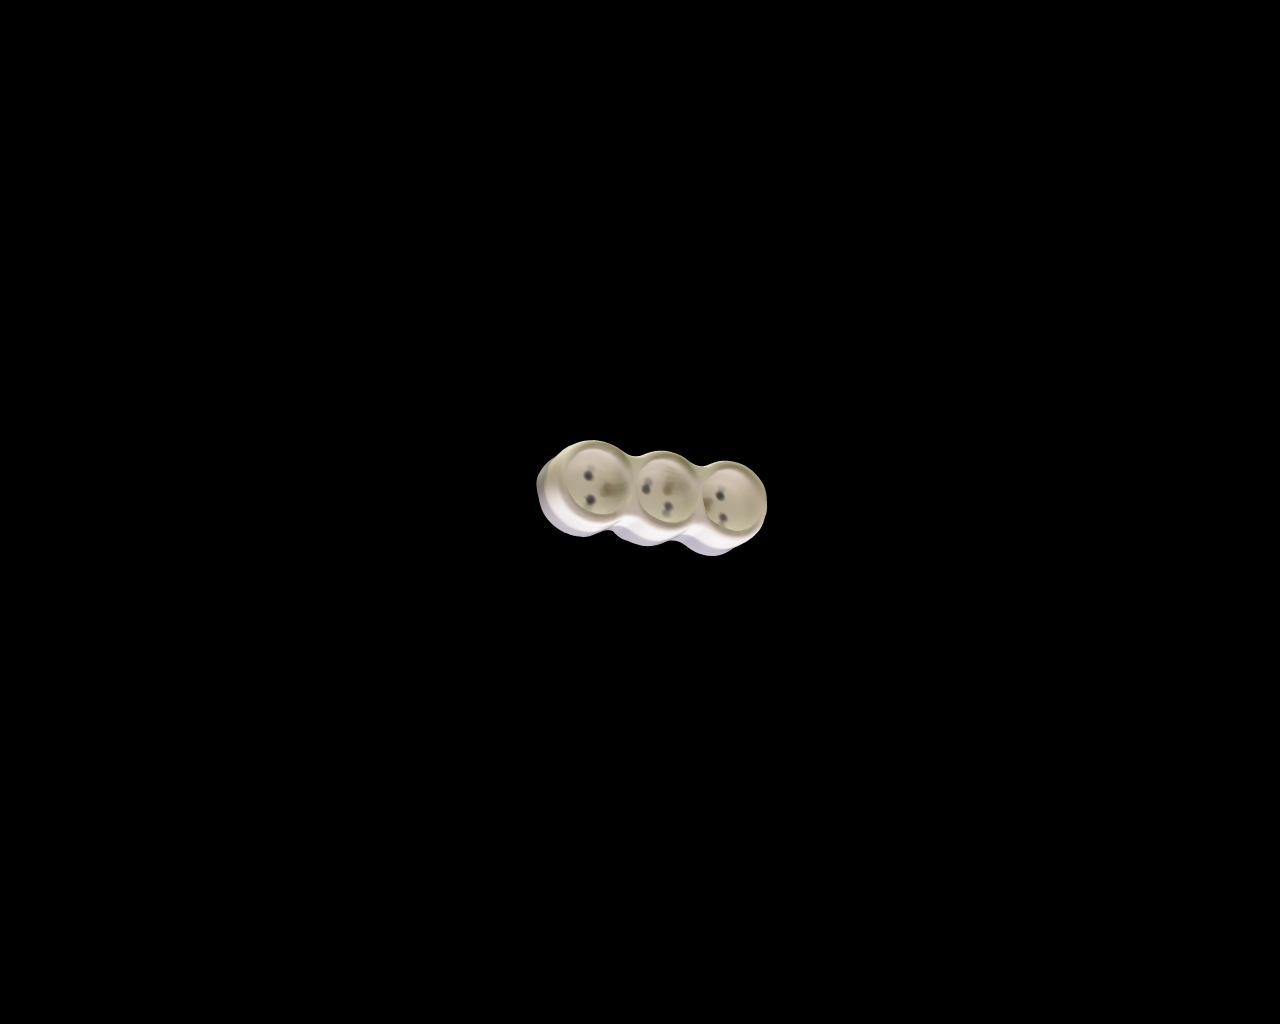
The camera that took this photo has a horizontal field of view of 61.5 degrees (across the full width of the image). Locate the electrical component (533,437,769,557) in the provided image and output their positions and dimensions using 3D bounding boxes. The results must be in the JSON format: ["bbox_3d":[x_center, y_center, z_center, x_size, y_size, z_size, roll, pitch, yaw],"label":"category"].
[{"bbox_3d":[0.001,-0.003,0.650,0.138,0.052,0.073,8,-19,-24],"label":"electrical component"}]
